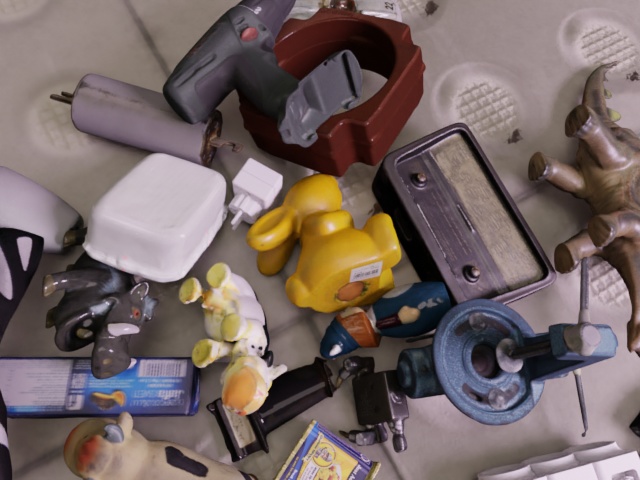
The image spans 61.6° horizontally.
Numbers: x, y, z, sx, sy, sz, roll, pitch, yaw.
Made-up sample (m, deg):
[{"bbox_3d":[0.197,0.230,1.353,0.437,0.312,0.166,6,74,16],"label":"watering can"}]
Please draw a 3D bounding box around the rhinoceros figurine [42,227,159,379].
[{"bbox_3d":[-0.230,0.063,0.568,0.112,0.073,0.190,5,35,-21],"label":"rhinoceros figurine"}]

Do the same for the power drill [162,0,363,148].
[{"bbox_3d":[-0.052,-0.205,0.605,0.207,0.085,0.232,38,75,26],"label":"power drill"}]

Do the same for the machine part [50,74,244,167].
[{"bbox_3d":[-0.214,-0.149,0.675,0.243,0.079,0.079,15,69,0],"label":"machine part"}]

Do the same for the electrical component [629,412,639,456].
[{"bbox_3d":[0.430,0.225,0.607,0.134,0.058,0.115,-42,77,-18],"label":"electrical component"}]

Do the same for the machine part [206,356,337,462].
[{"bbox_3d":[-0.047,0.178,0.590,0.139,0.039,0.084,-28,66,-13],"label":"machine part"}]

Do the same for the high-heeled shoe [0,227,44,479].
[{"bbox_3d":[-0.304,0.106,0.525,0.145,0.086,0.248,-21,82,-47],"label":"high-heeled shoe"}]

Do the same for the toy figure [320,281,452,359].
[{"bbox_3d":[0.069,0.090,0.598,0.154,0.064,0.058,-19,55,6],"label":"toy figure"}]

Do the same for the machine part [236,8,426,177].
[{"bbox_3d":[0.014,-0.188,0.676,0.202,0.087,0.201,22,66,27],"label":"machine part"}]

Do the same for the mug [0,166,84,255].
[{"bbox_3d":[-0.336,-0.017,0.612,0.107,0.081,0.109,22,64,-8],"label":"mug"}]

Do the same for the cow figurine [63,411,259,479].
[{"bbox_3d":[-0.152,0.229,0.512,0.195,0.127,0.085,24,66,1],"label":"cow figurine"}]

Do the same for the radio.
[{"bbox_3d":[0.168,-0.019,0.663,0.131,0.073,0.229,-22,73,-13],"label":"radio"}]

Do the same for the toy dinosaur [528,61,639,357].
[{"bbox_3d":[0.373,-0.081,0.679,0.198,0.105,0.471,16,60,-18],"label":"toy dinosaur"}]

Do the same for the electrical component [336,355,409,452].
[{"bbox_3d":[0.054,0.177,0.586,0.045,0.078,0.102,4,73,-31],"label":"electrical component"}]

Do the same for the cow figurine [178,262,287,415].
[{"bbox_3d":[-0.085,0.111,0.570,0.068,0.098,0.167,-32,54,12],"label":"cow figurine"}]

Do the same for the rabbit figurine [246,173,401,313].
[{"bbox_3d":[-0.001,-0.002,0.637,0.162,0.121,0.173,-17,58,-2],"label":"rabbit figurine"}]

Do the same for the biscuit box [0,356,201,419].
[{"bbox_3d":[-0.230,0.156,0.566,0.203,0.062,0.059,2,69,-5],"label":"biscuit box"}]

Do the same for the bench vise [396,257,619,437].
[{"bbox_3d":[0.202,0.115,0.522,0.224,0.240,0.129,8,68,-11],"label":"bench vise"}]

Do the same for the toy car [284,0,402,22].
[{"bbox_3d":[0.018,-0.315,0.769,0.202,0.056,0.073,-4,70,-7],"label":"toy car"}]
